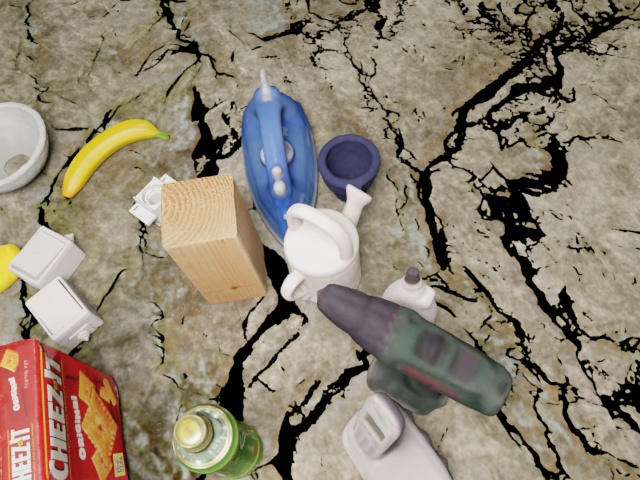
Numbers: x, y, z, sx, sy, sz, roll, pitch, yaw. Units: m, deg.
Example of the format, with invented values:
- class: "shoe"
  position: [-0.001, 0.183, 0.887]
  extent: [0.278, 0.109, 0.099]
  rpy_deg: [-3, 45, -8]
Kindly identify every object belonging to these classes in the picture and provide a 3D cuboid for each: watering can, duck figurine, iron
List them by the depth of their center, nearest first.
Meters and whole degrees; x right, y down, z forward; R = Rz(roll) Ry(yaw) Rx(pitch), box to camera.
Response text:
- class: "watering can"
  position: [0.005, 0.002, 0.766]
  extent: [0.100, 0.194, 0.173]
  rpy_deg: [11, 66, 10]
- class: "duck figurine"
  position: [-0.505, 0.035, 0.853]
  extent: [0.104, 0.086, 0.077]
  rpy_deg: [-31, 66, -9]
- class: "iron"
  position: [-0.063, -0.122, 0.859]
  extent: [0.118, 0.141, 0.258]
  rpy_deg: [-11, 64, 0]

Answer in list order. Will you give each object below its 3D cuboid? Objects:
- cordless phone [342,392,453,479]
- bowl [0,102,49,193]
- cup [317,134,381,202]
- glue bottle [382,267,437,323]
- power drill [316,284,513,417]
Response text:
- class: "cordless phone"
  position: [0.090, 0.245, 0.650]
  extent: [0.094, 0.185, 0.147]
  rpy_deg: [-37, 67, -12]
- class: "bowl"
  position: [-0.516, -0.140, 0.942]
  extent: [0.167, 0.075, 0.167]
  rpy_deg: [-2, 65, 4]
- class: "cup"
  position: [0.048, -0.086, 0.859]
  extent: [0.091, 0.095, 0.117]
  rpy_deg: [-12, 64, -1]
- class: "glue bottle"
  position: [0.116, 0.072, 0.735]
  extent: [0.078, 0.173, 0.037]
  rpy_deg: [21, 68, 14]
- class: "power drill"
  position: [0.104, 0.142, 0.684]
  extent: [0.229, 0.208, 0.076]
  rpy_deg: [23, 69, 15]
